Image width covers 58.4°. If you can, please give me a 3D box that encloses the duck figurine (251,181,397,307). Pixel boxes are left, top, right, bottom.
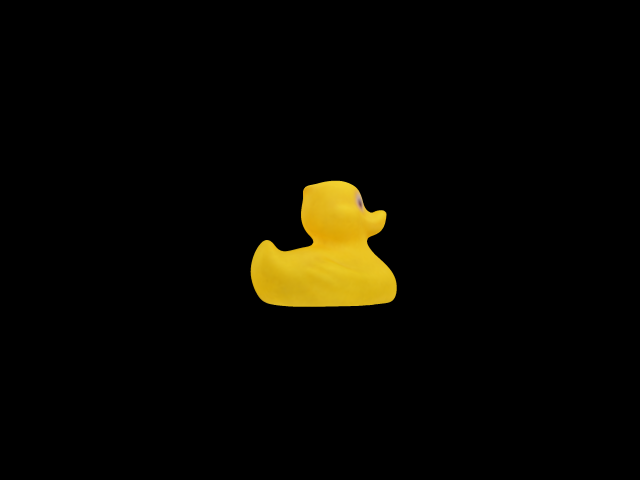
[{"bbox_3d":[0.004,0.001,0.400,0.105,0.086,0.077,0,0,-21],"label":"duck figurine"}]
